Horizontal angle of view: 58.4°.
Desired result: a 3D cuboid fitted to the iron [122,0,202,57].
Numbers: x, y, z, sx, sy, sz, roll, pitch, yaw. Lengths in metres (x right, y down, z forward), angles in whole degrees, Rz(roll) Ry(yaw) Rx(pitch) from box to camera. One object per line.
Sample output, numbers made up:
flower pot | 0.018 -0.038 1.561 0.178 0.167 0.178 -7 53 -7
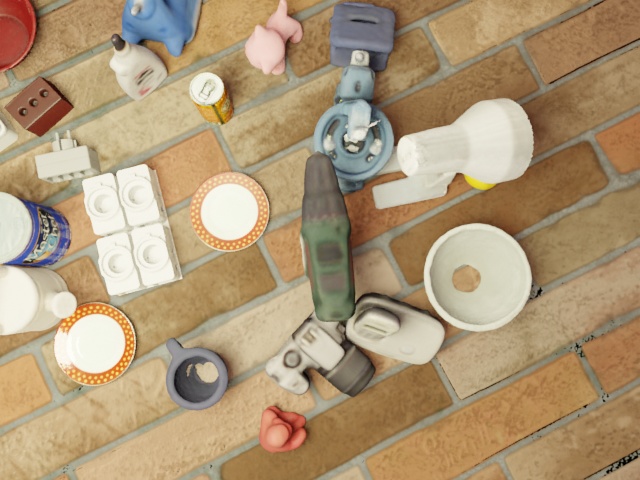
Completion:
iron | -0.253 -0.435 0.905 0.118 0.141 0.258 8 85 0

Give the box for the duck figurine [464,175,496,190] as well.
duck figurine | 0.276 -0.135 0.921 0.077 0.086 0.105 20 85 1

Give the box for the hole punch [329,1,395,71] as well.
hole punch | 0.066 -0.340 0.930 0.108 0.091 0.101 6 85 -1

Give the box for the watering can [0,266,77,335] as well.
watering can | -0.445 0.086 0.832 0.173 0.194 0.101 -17 86 -2

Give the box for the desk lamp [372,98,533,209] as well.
desk lamp | 0.183 -0.121 0.854 0.203 0.213 0.118 -14 86 -2

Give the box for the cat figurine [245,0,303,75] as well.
cat figurine | -0.078 -0.320 0.912 0.067 0.117 0.128 23 85 1

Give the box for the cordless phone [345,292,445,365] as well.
cordless phone | 0.116 0.134 0.845 0.147 0.185 0.094 16 85 0

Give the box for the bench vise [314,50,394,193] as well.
bench vise | 0.043 -0.187 0.853 0.121 0.219 0.207 -13 86 -2

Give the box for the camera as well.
camera | 0.007 0.190 0.881 0.137 0.101 0.143 41 86 2

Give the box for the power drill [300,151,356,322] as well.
power drill | 0.008 0.003 0.842 0.075 0.208 0.230 -8 85 -1

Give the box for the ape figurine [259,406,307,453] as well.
ape figurine | -0.062 0.294 0.875 0.076 0.092 0.078 -35 87 -4

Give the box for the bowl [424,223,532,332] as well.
bowl | 0.241 0.060 0.910 0.167 0.074 0.167 0 85 -1

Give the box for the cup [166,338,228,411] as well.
cup | -0.189 0.197 0.879 0.092 0.095 0.118 -38 87 -4

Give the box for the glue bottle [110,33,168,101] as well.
glue bottle | -0.287 -0.272 0.875 0.037 0.173 0.078 42 86 3
